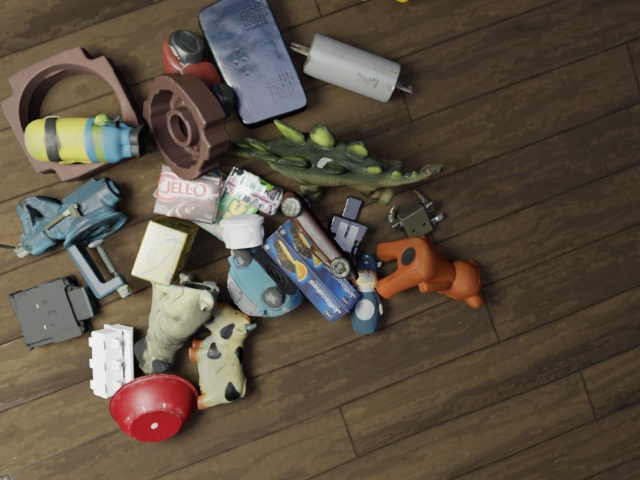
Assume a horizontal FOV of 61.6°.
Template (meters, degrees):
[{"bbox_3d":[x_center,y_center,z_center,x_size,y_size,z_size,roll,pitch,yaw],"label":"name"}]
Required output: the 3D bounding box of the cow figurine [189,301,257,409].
[{"bbox_3d":[-0.178,0.212,1.015,0.127,0.085,0.194,-6,99,-7],"label":"cow figurine"}]

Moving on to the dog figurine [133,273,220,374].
[{"bbox_3d":[-0.256,0.164,0.964,0.121,0.172,0.190,7,94,-33],"label":"dog figurine"}]

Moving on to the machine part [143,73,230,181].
[{"bbox_3d":[-0.227,-0.193,0.912,0.056,0.179,0.179,-33,100,-41],"label":"machine part"}]

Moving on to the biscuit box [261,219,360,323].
[{"bbox_3d":[-0.016,0.058,1.007,0.202,0.059,0.063,48,133,-2],"label":"biscuit box"}]

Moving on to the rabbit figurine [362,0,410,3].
[{"bbox_3d":[0.122,-0.515,0.979,0.173,0.122,0.162,41,100,6],"label":"rabbit figurine"}]

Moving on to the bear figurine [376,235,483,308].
[{"bbox_3d":[0.219,0.068,1.040,0.195,0.132,0.120,25,54,-36],"label":"bear figurine"}]

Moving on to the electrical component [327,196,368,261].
[{"bbox_3d":[0.053,-0.023,1.035,0.075,0.048,0.119,22,95,-7],"label":"electrical component"}]

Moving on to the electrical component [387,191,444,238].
[{"bbox_3d":[0.183,-0.045,1.049,0.102,0.045,0.078,-36,125,1],"label":"electrical component"}]

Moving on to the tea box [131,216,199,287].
[{"bbox_3d":[-0.268,0.015,0.945,0.068,0.170,0.098,19,92,-7],"label":"tea box"}]

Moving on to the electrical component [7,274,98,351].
[{"bbox_3d":[-0.486,0.129,0.992,0.134,0.058,0.114,-18,99,-3],"label":"electrical component"}]

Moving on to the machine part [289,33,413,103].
[{"bbox_3d":[0.058,-0.316,0.992,0.243,0.079,0.079,19,93,-7],"label":"machine part"}]

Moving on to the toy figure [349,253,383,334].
[{"bbox_3d":[0.091,0.103,1.045,0.064,0.058,0.154,-1,93,-20],"label":"toy figure"}]

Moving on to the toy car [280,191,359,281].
[{"bbox_3d":[-0.002,-0.003,0.968,0.053,0.089,0.202,-38,88,8],"label":"toy car"}]

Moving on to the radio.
[{"bbox_3d":[-0.122,-0.325,0.978,0.131,0.073,0.229,-23,95,-2],"label":"radio"}]

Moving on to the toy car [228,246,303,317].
[{"bbox_3d":[-0.118,0.088,1.003,0.161,0.109,0.103,44,107,1],"label":"toy car"}]

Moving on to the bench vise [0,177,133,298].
[{"bbox_3d":[-0.424,0.011,0.953,0.224,0.129,0.240,-33,88,-8],"label":"bench vise"}]

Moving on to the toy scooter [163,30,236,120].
[{"bbox_3d":[-0.226,-0.270,0.961,0.075,0.135,0.184,-28,79,-37],"label":"toy scooter"}]

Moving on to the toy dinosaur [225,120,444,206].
[{"bbox_3d":[-0.020,-0.142,0.942,0.472,0.198,0.105,7,80,26],"label":"toy dinosaur"}]

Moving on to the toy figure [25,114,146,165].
[{"bbox_3d":[-0.381,-0.164,0.873,0.180,0.089,0.082,3,90,-3],"label":"toy figure"}]

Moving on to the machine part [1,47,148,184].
[{"bbox_3d":[-0.428,-0.217,0.951,0.201,0.087,0.201,-26,98,-4],"label":"machine part"}]
